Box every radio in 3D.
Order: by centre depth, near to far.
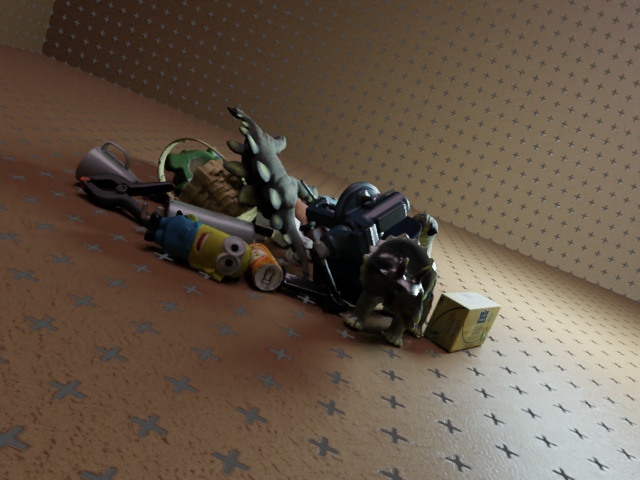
[{"bbox_3d":[0.101,0.023,1.104,0.131,0.073,0.229,31,56,23],"label":"radio"}]

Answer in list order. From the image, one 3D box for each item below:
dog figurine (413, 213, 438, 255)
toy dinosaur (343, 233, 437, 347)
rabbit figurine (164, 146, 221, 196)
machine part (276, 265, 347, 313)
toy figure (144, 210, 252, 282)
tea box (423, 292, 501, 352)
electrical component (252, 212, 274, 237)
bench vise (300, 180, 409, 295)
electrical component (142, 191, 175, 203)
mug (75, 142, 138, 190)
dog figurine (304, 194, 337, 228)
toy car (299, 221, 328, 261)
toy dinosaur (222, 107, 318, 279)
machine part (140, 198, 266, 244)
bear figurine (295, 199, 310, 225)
[{"bbox_3d":[0.240,0.018,1.373,0.121,0.190,0.172,21,11,-8],"label":"dog figurine"},{"bbox_3d":[0.163,0.079,0.994,0.131,0.192,0.404,29,15,17],"label":"toy dinosaur"},{"bbox_3d":[-0.314,-0.174,1.336,0.121,0.159,0.170,61,-22,-10],"label":"rabbit figurine"},{"bbox_3d":[-0.016,0.092,0.984,0.139,0.039,0.084,22,18,-8],"label":"machine part"},{"bbox_3d":[-0.205,0.006,0.925,0.180,0.082,0.089,20,15,0],"label":"toy figure"},{"bbox_3d":[0.289,0.161,1.081,0.068,0.098,0.169,31,17,37],"label":"tea box"},{"bbox_3d":[-0.138,-0.040,1.315,0.102,0.045,0.078,14,43,-24],"label":"electrical component"},{"bbox_3d":[0.044,-0.036,1.036,0.241,0.223,0.128,25,-30,49],"label":"bench vise"},{"bbox_3d":[-0.372,-0.105,1.225,0.063,0.021,0.094,31,16,35],"label":"electrical component"},{"bbox_3d":[-0.427,-0.140,1.109,0.107,0.109,0.081,35,9,-6],"label":"mug"},{"bbox_3d":[-0.024,-0.079,1.499,0.219,0.108,0.192,13,14,-40],"label":"dog figurine"},{"bbox_3d":[-0.003,-0.004,1.305,0.089,0.053,0.202,66,15,-1],"label":"toy car"},{"bbox_3d":[-0.102,-0.107,1.137,0.198,0.105,0.471,3,53,-61],"label":"toy dinosaur"},{"bbox_3d":[-0.215,-0.018,1.013,0.243,0.079,0.079,16,14,-26],"label":"machine part"},{"bbox_3d":[-0.097,-0.106,1.386,0.195,0.132,0.120,18,-25,-38],"label":"bear figurine"}]
